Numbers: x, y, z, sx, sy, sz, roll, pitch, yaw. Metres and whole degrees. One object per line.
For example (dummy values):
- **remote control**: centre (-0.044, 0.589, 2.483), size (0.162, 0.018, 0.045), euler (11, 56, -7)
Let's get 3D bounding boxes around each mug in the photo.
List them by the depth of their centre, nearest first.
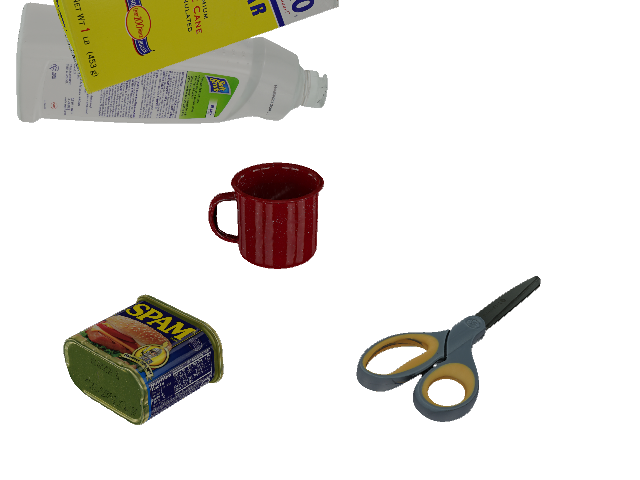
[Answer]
- **mug**: centre (-0.056, -0.023, 1.087), size (0.117, 0.081, 0.093), euler (-3, 29, -7)

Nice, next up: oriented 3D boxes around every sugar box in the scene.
- **sugar box**: centre (-0.074, -0.161, 0.655), size (0.176, 0.048, 0.093), euler (-20, -34, -12)

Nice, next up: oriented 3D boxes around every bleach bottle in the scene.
- **bleach bottle**: centre (-0.121, -0.134, 0.888), size (0.250, 0.068, 0.103), euler (5, -33, -12)

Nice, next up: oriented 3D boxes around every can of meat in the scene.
- **can of meat**: centre (-0.144, 0.095, 0.860), size (0.102, 0.057, 0.083), euler (21, 35, 35)

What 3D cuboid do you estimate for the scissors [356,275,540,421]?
- **scissors**: centre (0.121, 0.080, 0.803), size (0.201, 0.016, 0.096), euler (-17, 41, -29)
